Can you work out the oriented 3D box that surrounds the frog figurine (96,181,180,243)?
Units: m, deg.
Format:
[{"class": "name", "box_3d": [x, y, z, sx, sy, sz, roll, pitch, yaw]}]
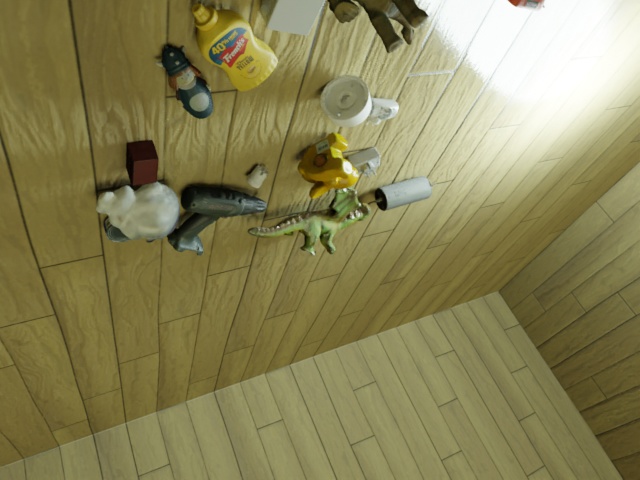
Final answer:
[{"class": "frog figurine", "box_3d": [-0.389, -0.071, 1.115, 0.157, 0.124, 0.138, 36, 81, -51]}]

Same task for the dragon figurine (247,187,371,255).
[{"class": "dragon figurine", "box_3d": [0.005, -0.075, 1.493, 0.410, 0.124, 0.239, 5, 132, -50]}]
